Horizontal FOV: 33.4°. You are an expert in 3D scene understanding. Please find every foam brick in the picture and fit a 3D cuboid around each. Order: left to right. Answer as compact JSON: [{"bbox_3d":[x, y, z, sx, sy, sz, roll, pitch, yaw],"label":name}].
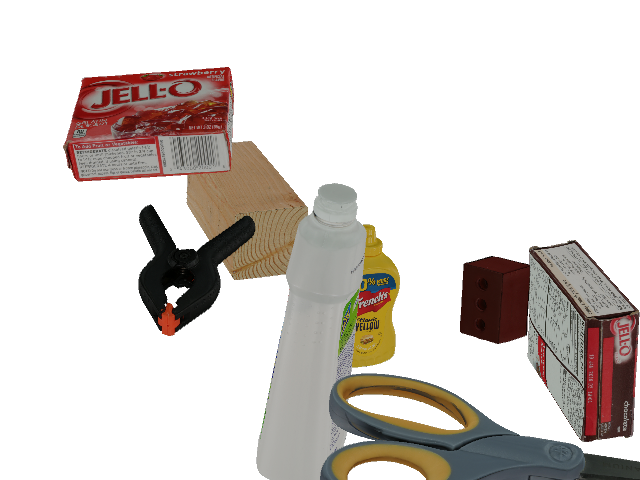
[{"bbox_3d":[0.181,0.061,1.104,0.051,0.078,0.053,-13,20,-43],"label":"foam brick"}]

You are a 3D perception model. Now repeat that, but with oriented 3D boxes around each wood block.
[{"bbox_3d":[-0.095,-0.042,1.324,0.090,0.090,0.206,-6,29,-21],"label":"wood block"}]

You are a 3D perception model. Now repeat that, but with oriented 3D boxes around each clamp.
[{"bbox_3d":[-0.144,0.022,1.059,0.120,0.039,0.171,7,38,13],"label":"clamp"}]

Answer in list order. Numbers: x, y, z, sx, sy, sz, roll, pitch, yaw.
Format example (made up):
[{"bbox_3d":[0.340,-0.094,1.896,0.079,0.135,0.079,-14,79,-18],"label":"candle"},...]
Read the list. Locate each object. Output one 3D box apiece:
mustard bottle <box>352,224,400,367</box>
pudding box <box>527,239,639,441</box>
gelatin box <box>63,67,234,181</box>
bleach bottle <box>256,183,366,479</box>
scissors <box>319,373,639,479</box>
[{"bbox_3d":[0.055,0.070,1.390,0.096,0.192,0.058,-4,24,-16],"label":"mustard bottle"},{"bbox_3d":[0.169,0.063,0.696,0.039,0.090,0.113,-7,24,-7],"label":"pudding box"},{"bbox_3d":[-0.094,-0.067,0.603,0.089,0.030,0.073,-4,37,0],"label":"gelatin box"},{"bbox_3d":[-0.001,0.068,0.821,0.068,0.251,0.102,13,32,7],"label":"bleach bottle"},{"bbox_3d":[0.088,0.103,0.449,0.202,0.016,0.096,16,33,24],"label":"scissors"}]
